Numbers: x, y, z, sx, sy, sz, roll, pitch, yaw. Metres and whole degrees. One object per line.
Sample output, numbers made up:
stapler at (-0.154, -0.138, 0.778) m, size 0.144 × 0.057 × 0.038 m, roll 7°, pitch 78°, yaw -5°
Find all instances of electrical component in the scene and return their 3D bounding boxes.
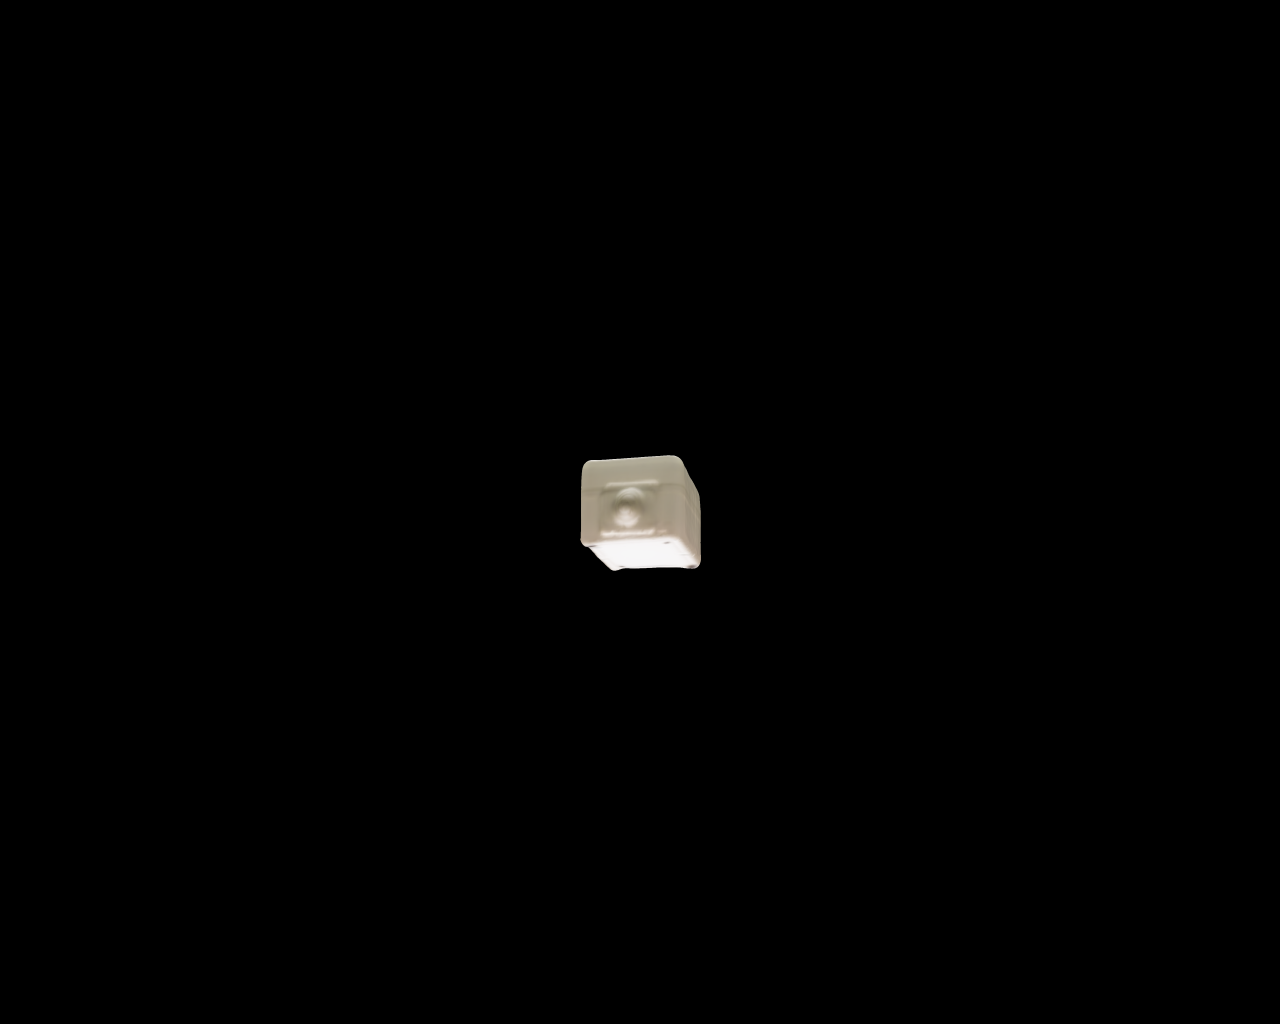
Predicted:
electrical component at (0.001, -0.003, 0.650) m, size 0.062 × 0.061 × 0.096 m, roll -3°, pitch -16°, yaw 11°
